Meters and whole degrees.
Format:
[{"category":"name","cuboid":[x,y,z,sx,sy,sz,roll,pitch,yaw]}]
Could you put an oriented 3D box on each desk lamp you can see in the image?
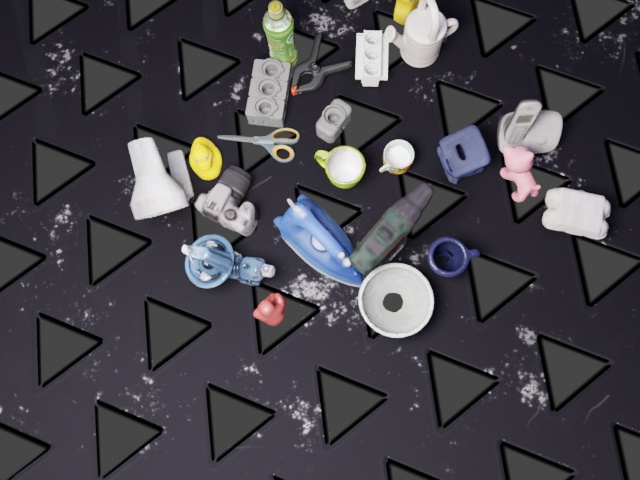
[{"category":"desk lamp","cuboid":[-0.363,-0.131,1.288,0.118,0.213,0.203,-17,78,-2]}]

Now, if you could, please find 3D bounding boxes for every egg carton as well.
[{"category":"egg carton","cuboid":[0.593,-0.062,1.327,0.150,0.069,0.107,12,79,4]}]

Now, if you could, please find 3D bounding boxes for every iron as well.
[{"category":"iron","cuboid":[0.012,0.005,1.289,0.258,0.141,0.119,44,83,9]}]

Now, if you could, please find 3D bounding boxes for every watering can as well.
[{"category":"watering can","cuboid":[0.243,-0.498,1.360,0.173,0.194,0.101,-35,80,-6]}]

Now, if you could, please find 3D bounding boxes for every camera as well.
[{"category":"camera","cuboid":[-0.203,-0.099,1.336,0.143,0.101,0.137,26,80,6]}]

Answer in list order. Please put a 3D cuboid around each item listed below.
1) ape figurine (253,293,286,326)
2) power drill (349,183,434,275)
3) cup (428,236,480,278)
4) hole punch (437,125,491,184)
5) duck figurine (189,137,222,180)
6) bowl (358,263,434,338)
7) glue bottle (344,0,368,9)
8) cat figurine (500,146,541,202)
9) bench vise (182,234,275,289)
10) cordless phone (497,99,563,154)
[{"category":"ape figurine","cuboid":[-0.114,0.155,1.287,0.078,0.092,0.076,-17,78,-2]},{"category":"power drill","cuboid":[0.153,-0.015,1.256,0.075,0.208,0.230,41,82,9]},{"category":"cup","cuboid":[0.297,0.043,1.299,0.117,0.095,0.092,-9,78,-1]},{"category":"hole punch","cuboid":[0.337,-0.202,1.350,0.101,0.091,0.108,-19,79,-2]},{"category":"duck figurine","cuboid":[-0.279,-0.203,1.366,0.077,0.086,0.104,-16,78,-2]},{"category":"bowl","cuboid":[0.169,0.139,1.293,0.167,0.075,0.167,0,78,1]},{"category":"glue bottle","cuboid":[0.097,-0.642,1.403,0.078,0.173,0.037,-29,79,-4]},{"category":"cat figurine","cuboid":[0.469,-0.163,1.326,0.067,0.118,0.128,-26,79,-4]},{"category":"bench vise","cuboid":[-0.208,0.037,1.247,0.207,0.220,0.121,-9,78,0]},{"category":"cordless phone","cuboid":[0.493,-0.268,1.312,0.147,0.185,0.094,-5,78,0]}]
